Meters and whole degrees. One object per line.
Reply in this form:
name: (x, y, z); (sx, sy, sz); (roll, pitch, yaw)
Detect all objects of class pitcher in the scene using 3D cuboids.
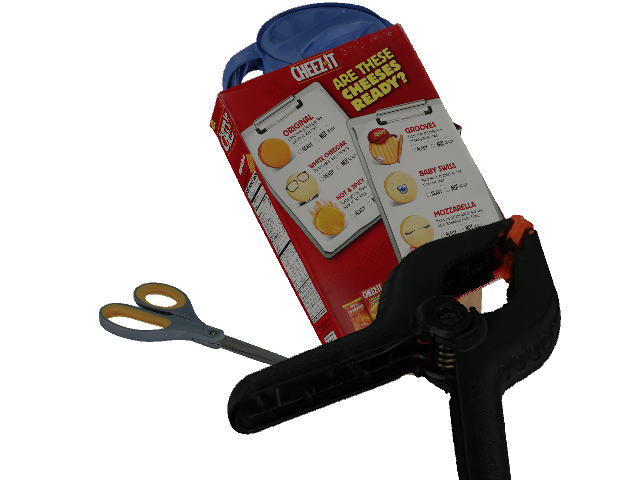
pitcher: (0.000, -0.113, 1.116); (0.149, 0.243, 0.144); (17, 43, 25)

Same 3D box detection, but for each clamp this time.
clamp: (0.058, 0.052, 0.447); (0.120, 0.039, 0.171); (35, 54, 23)

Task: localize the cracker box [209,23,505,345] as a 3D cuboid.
cracker box: (0.034, -0.038, 0.825); (0.164, 0.214, 0.072); (-24, -10, -20)

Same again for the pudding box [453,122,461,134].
pudding box: (0.124, -0.143, 1.468); (0.113, 0.039, 0.090); (-25, 40, -29)

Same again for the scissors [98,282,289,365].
scissors: (-0.102, 0.078, 0.987); (0.202, 0.016, 0.096); (10, 29, 4)

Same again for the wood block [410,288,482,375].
wood block: (0.174, 0.116, 1.557); (0.091, 0.090, 0.205); (5, 19, 17)
